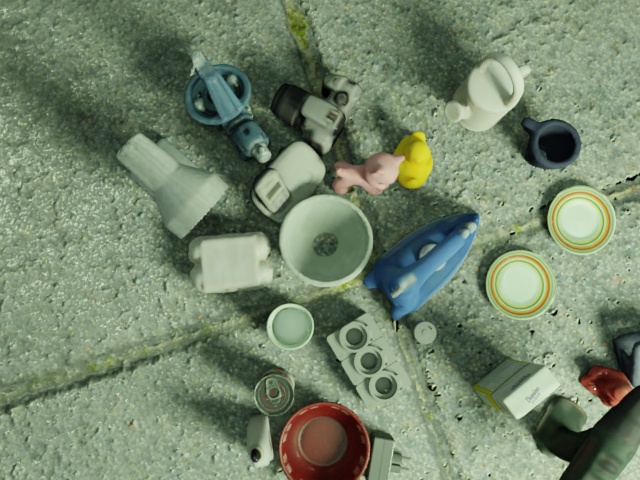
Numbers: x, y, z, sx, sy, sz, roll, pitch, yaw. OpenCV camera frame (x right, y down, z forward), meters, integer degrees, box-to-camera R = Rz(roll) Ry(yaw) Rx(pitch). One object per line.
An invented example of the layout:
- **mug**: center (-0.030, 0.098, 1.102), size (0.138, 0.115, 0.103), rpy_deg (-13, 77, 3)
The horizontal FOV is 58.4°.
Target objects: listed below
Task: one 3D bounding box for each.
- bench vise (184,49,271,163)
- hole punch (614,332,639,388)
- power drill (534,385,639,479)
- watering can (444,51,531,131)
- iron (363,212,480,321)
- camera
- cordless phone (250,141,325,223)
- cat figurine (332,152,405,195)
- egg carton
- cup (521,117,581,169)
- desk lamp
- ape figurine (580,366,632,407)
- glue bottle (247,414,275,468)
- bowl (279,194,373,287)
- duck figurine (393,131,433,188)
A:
- **bench vise**: center (-0.150, -0.238, 0.991), size (0.207, 0.219, 0.121), rpy_deg (35, 85, 2)
- **hole punch**: center (0.607, 0.218, 1.034), size (0.108, 0.091, 0.101), rpy_deg (-10, 85, -2)
- **power drill**: center (0.448, 0.331, 0.960), size (0.075, 0.208, 0.230), rpy_deg (30, 85, 2)
- **watering can**: center (0.301, -0.263, 1.019), size (0.101, 0.194, 0.173), rpy_deg (36, 85, 2)
- **iron**: center (0.204, 0.026, 1.016), size (0.258, 0.141, 0.118), rpy_deg (-41, 87, -5)
- **camera**: center (-0.012, -0.249, 1.055), size (0.137, 0.101, 0.143), rpy_deg (29, 85, 1)
- **cordless phone**: center (-0.059, -0.111, 0.999), size (0.094, 0.185, 0.148), rpy_deg (36, 85, 2)
- **cat figurine**: center (0.087, -0.124, 1.038), size (0.128, 0.117, 0.067), rpy_deg (-1, 85, -1)
- **egg carton**: center (-0.162, 0.042, 1.040), size (0.150, 0.069, 0.107), rpy_deg (-6, 85, -2)
- **cup**: center (0.410, -0.176, 1.063), size (0.118, 0.095, 0.092), rpy_deg (39, 85, 2)
- **desk lamp**: center (-0.253, -0.097, 0.978), size (0.203, 0.213, 0.118), rpy_deg (41, 85, 3)
- **ape figurine**: center (0.525, 0.265, 1.027), size (0.076, 0.092, 0.078), rpy_deg (-11, 85, -2)
- **glue bottle**: center (-0.101, 0.346, 0.961), size (0.037, 0.173, 0.078), rpy_deg (-14, 85, -2)
- **bowl**: center (0.010, 0.004, 1.046), size (0.167, 0.074, 0.167), rpy_deg (0, 85, -2)
- **duck figurine**: center (0.176, -0.151, 1.059), size (0.077, 0.086, 0.105), rpy_deg (6, 84, -1)
